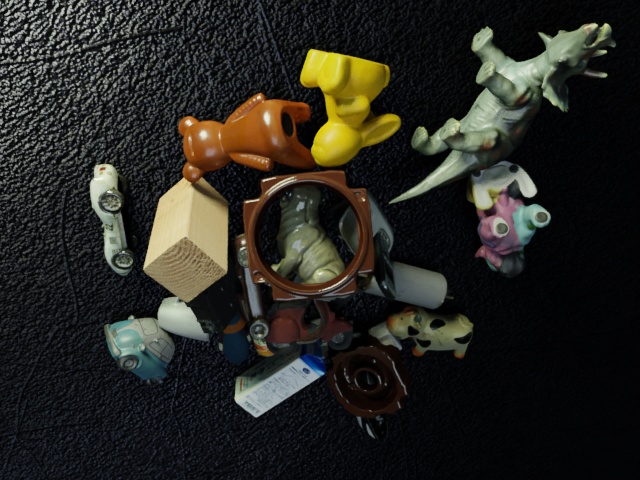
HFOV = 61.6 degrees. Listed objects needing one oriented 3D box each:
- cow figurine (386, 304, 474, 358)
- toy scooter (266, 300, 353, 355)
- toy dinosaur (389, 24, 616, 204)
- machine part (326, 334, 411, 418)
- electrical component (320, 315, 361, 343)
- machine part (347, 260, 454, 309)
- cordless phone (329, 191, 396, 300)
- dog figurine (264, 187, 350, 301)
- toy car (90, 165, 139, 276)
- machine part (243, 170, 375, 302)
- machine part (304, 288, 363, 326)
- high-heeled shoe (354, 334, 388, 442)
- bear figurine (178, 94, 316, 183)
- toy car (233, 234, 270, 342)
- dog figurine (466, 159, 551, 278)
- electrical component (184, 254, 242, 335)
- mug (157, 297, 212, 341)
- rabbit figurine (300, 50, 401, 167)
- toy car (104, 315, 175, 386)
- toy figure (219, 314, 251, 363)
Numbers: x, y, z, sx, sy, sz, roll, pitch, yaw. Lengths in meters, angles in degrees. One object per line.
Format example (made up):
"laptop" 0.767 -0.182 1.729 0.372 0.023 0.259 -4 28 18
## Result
"cow figurine" 0.238 0.188 1.161 0.195 0.085 0.127 7 129 -11
"toy scooter" -0.030 0.148 1.043 0.184 0.075 0.135 -6 102 11
"toy dinosaur" 0.290 -0.196 0.893 0.192 0.131 0.404 20 125 -21
"machine part" 0.104 0.290 1.139 0.180 0.056 0.179 7 108 20
"electrical component" 0.044 0.187 1.115 0.094 0.021 0.063 -2 112 -24
"machine part" 0.166 0.085 1.081 0.243 0.079 0.079 16 120 -20
"cordless phone" 0.084 0.012 0.953 0.089 0.184 0.146 -26 125 13
"dog figurine" -0.004 -0.002 0.946 0.172 0.121 0.190 16 103 -12
"toy car" -0.350 -0.031 0.917 0.056 0.074 0.201 -5 125 -11
"machine part" -0.017 -0.007 0.860 0.201 0.087 0.201 -5 94 0
"machine part" 0.027 0.134 1.105 0.139 0.039 0.084 -43 142 15
"high-heeled shoe" 0.111 0.335 1.198 0.086 0.145 0.248 -17 132 -15
"bear figurine" -0.121 -0.154 0.861 0.196 0.120 0.132 -12 174 29
"toy car" -0.126 0.088 0.972 0.053 0.089 0.202 -9 106 -9
"dog figurine" 0.340 -0.032 1.023 0.108 0.191 0.219 -19 159 0
"electrical component" -0.185 0.091 0.997 0.058 0.134 0.114 3 133 28
"mug" -0.260 0.142 1.049 0.107 0.081 0.109 7 128 -3
"rabbit figurine" 0.039 -0.198 0.844 0.162 0.122 0.173 4 105 -38
"toy car" -0.344 0.212 1.071 0.103 0.109 0.161 -38 133 -5
"toy figure" -0.182 0.185 1.103 0.064 0.058 0.154 -35 131 -39
